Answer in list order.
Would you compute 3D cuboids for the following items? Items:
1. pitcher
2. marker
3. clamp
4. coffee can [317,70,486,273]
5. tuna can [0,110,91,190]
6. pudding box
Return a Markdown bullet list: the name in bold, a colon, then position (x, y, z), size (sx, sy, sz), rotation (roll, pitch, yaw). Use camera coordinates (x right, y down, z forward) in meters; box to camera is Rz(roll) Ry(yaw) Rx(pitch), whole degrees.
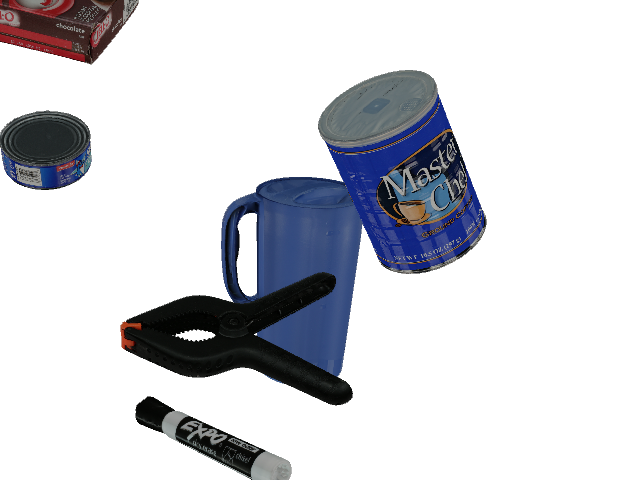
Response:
- **pitcher**: position (-0.029, 0.050, 1.302), size (0.149, 0.243, 0.144), rotation (14, 20, 26)
- **marker**: position (-0.068, 0.120, 0.640), size (0.121, 0.020, 0.020), rotation (16, 10, 38)
- **clamp**: position (-0.072, 0.092, 0.961), size (0.209, 0.036, 0.164), rotation (-4, 37, -12)
- **coffee can**: position (0.071, -0.057, 0.903), size (0.103, 0.140, 0.103), rotation (-19, 32, 12)
- **tuna can**: position (-0.265, -0.087, 1.034), size (0.086, 0.034, 0.086), rotation (3, 42, -3)
- **pudding box**: position (-0.196, -0.184, 0.818), size (0.090, 0.039, 0.113), rotation (15, 37, 3)
